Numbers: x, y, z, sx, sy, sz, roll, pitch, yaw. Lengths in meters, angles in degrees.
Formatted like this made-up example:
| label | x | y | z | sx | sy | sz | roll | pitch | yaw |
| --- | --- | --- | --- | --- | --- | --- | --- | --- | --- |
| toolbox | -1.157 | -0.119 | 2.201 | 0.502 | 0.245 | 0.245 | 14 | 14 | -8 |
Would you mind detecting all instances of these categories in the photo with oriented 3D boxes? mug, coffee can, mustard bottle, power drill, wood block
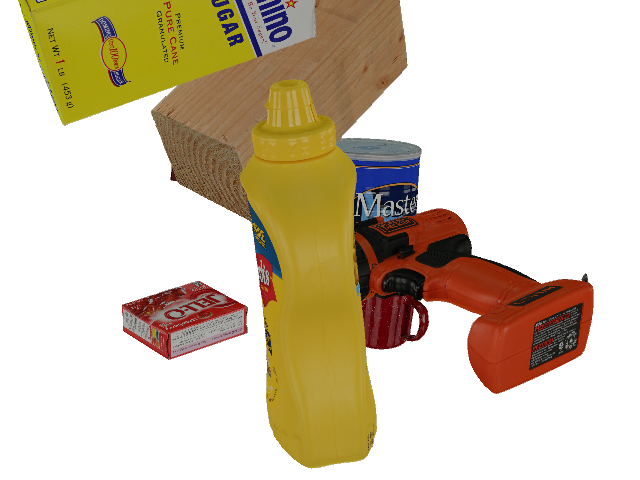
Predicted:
| label | x | y | z | sx | sy | sz | roll | pitch | yaw |
| --- | --- | --- | --- | --- | --- | --- | --- | --- | --- |
| mug | 0.081 | 0.082 | 1.284 | 0.117 | 0.081 | 0.093 | 24 | 33 | 33 |
| coffee can | 0.045 | -0.025 | 1.062 | 0.103 | 0.140 | 0.103 | 2 | 14 | -1 |
| mustard bottle | -0.007 | 0.013 | 0.547 | 0.058 | 0.192 | 0.096 | -7 | 23 | -6 |
| power drill | 0.076 | 0.036 | 0.738 | 0.184 | 0.057 | 0.188 | -19 | 32 | -34 |
| wood block | -0.027 | -0.124 | 0.864 | 0.091 | 0.205 | 0.090 | 27 | -29 | 29 |

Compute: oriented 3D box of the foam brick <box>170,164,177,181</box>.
| label | x | y | z | sx | sy | sz | roll | pitch | yaw |
| --- | --- | --- | --- | --- | --- | --- | --- | --- | --- |
| foam brick | -0.121 | -0.095 | 1.160 | 0.078 | 0.051 | 0.053 | 6 | 30 | -6 |

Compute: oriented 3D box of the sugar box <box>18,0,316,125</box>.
| label | x | y | z | sx | sy | sz | roll | pitch | yaw |
| --- | --- | --- | --- | --- | --- | --- | --- | --- | --- |
| sugar box | -0.088 | -0.142 | 0.651 | 0.176 | 0.048 | 0.093 | -21 | -35 | -13 |

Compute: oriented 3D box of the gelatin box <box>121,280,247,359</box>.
| label | x | y | z | sx | sy | sz | roll | pitch | yaw |
| --- | --- | --- | --- | --- | --- | --- | --- | --- | --- |
| gelatin box | -0.121 | 0.069 | 0.953 | 0.089 | 0.030 | 0.073 | -17 | 29 | -39 |
